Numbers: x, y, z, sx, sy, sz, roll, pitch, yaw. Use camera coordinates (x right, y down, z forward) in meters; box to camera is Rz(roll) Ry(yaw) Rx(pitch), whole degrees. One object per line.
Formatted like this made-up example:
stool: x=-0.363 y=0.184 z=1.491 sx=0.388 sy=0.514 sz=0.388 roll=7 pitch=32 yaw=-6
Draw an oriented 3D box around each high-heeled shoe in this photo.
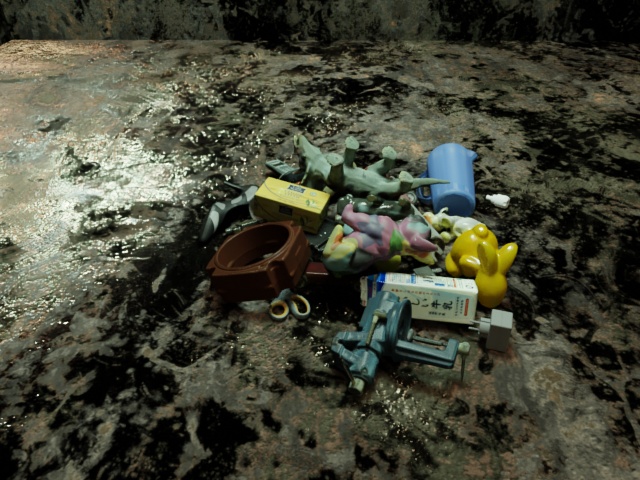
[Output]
high-heeled shoe: x=-0.224 y=-0.062 z=1.438 sx=0.145 sy=0.086 sz=0.249 roll=27 pitch=52 yaw=-13

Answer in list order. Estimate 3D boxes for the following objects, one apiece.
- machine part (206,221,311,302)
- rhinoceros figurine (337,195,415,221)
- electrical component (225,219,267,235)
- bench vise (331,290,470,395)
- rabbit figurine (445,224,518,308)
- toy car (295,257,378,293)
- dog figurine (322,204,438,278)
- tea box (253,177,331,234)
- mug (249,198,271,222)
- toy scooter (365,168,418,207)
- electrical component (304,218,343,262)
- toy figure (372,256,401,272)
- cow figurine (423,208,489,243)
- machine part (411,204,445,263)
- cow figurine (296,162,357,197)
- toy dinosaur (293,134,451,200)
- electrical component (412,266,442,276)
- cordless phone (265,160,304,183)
machine part: x=-0.135 y=0.043 z=1.195 sx=0.202 sy=0.087 sz=0.201 roll=-8 pitch=31 yaw=23
rhinoceros figurine: x=0.133 y=-0.075 z=1.301 sx=0.190 sy=0.073 sz=0.112 roll=6 pitch=9 yaw=14
electrical component: x=-0.184 y=-0.024 z=1.381 sx=0.102 sy=0.045 sz=0.078 roll=-19 pitch=10 yaw=-28
bench vise: x=0.148 y=0.195 z=0.988 sx=0.241 sy=0.128 sz=0.224 roll=9 pitch=38 yaw=21
rabbit figurine: x=0.368 y=0.060 z=1.173 sx=0.122 sy=0.162 sz=0.173 roll=6 pitch=51 yaw=-11
toy car: x=0.029 y=0.080 z=1.210 sx=0.202 sy=0.053 sz=0.089 roll=4 pitch=28 yaw=7
dog figurine: x=0.134 y=0.017 z=1.138 sx=0.219 sy=0.108 sz=0.191 roll=19 pitch=65 yaw=16
tea box: x=-0.069 y=-0.086 z=1.324 sx=0.170 sy=0.068 sz=0.098 roll=15 pitch=37 yaw=9
mug: x=-0.117 y=-0.089 z=1.441 sx=0.110 sy=0.080 sz=0.107 roll=21 pitch=34 yaw=29
toy scooter: x=0.171 y=-0.129 z=1.484 sx=0.184 sy=0.075 sz=0.135 roll=40 pitch=50 yaw=18
electrical component: x=-0.003 y=-0.004 z=1.332 sx=0.115 sy=0.058 sz=0.134 roll=23 pitch=42 yaw=28
toy figure: x=0.128 y=0.016 z=1.281 sx=0.082 sy=0.089 sz=0.180 roll=-25 pitch=32 yaw=-19
cow figurine: x=0.345 y=-0.037 z=1.362 sx=0.168 sy=0.068 sz=0.098 roll=29 pitch=39 yaw=32
machine part: x=0.238 y=-0.021 z=1.334 sx=0.079 sy=0.079 sz=0.243 roll=-11 pitch=36 yaw=-15
cow figurine: x=0.033 y=-0.160 z=1.518 sx=0.195 sy=0.127 sz=0.085 roll=-41 pitch=16 yaw=-24
toy dinosaur: x=0.108 y=-0.150 z=1.378 sx=0.405 sy=0.192 sz=0.131 roll=20 pitch=58 yaw=-6
electrical component: x=0.242 y=0.088 z=1.223 sx=0.094 sy=0.021 sz=0.063 roll=-11 pitch=36 yaw=-16
cordless phone: x=-0.073 y=-0.208 z=1.613 sx=0.146 sy=0.088 sz=0.184 roll=-19 pitch=34 yaw=-25
